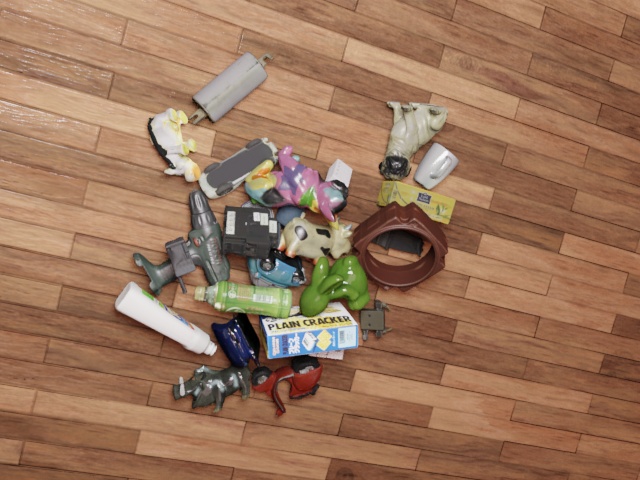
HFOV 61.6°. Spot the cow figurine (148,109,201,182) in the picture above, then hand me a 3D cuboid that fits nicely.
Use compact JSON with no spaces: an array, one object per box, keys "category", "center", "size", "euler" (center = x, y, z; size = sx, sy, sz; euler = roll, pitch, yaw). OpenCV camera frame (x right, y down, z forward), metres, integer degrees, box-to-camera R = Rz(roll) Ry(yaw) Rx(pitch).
[{"category":"cow figurine","center":[-0.336,-0.206,1.224],"size":[0.098,0.068,0.167],"euler":[-14,98,19]}]

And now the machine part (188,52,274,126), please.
[{"category":"machine part","center":[-0.207,-0.351,1.238],"size":[0.243,0.079,0.079],"euler":[-43,104,-5]}]

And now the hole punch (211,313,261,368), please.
[{"category":"hole punch","center":[-0.205,0.241,1.289],"size":[0.092,0.116,0.142],"euler":[-23,101,-1]}]

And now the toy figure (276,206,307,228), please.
[{"category":"toy figure","center":[-0.051,-0.098,1.313],"size":[0.064,0.058,0.154],"euler":[37,82,-20]}]

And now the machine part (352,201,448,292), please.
[{"category":"machine part","center":[0.194,0.020,1.315],"size":[0.201,0.087,0.201],"euler":[-36,116,27]}]

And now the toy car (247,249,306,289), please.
[{"category":"toy car","center":[-0.117,0.071,1.302],"size":[0.161,0.109,0.103],"euler":[30,113,-26]}]

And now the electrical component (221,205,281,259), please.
[{"category":"electrical component","center":[-0.157,-0.017,1.228],"size":[0.134,0.115,0.058],"euler":[7,139,-10]}]

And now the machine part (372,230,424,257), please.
[{"category":"machine part","center":[0.208,-0.003,1.394],"size":[0.139,0.039,0.084],"euler":[22,86,-13]}]

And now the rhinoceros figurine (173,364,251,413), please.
[{"category":"rhinoceros figurine","center":[-0.260,0.354,1.306],"size":[0.190,0.073,0.112],"euler":[-14,101,-11]}]

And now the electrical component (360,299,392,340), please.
[{"category":"electrical component","center":[0.146,0.208,1.401],"size":[0.078,0.045,0.102],"euler":[-6,96,16]}]

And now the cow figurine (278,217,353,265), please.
[{"category":"cow figurine","center":[-0.003,-0.004,1.306],"size":[0.195,0.086,0.127],"euler":[18,99,-39]}]

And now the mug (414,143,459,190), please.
[{"category":"mug","center":[0.294,-0.178,1.363],"size":[0.081,0.110,0.107],"euler":[35,101,-17]}]

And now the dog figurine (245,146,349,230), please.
[{"category":"dog figurine","center":[-0.044,-0.098,1.229],"size":[0.191,0.108,0.219],"euler":[-38,72,-3]}]

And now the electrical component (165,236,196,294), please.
[{"category":"electrical component","center":[-0.303,0.056,1.188],"size":[0.048,0.075,0.119],"euler":[-22,98,-13]}]

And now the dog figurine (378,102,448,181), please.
[{"category":"dog figurine","center":[0.239,-0.245,1.354],"size":[0.172,0.121,0.190],"euler":[0,110,-10]}]

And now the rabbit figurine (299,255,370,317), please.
[{"category":"rabbit figurine","center":[0.029,0.119,1.275],"size":[0.170,0.121,0.159],"euler":[-31,147,-25]}]

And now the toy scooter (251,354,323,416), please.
[{"category":"toy scooter","center":[-0.076,0.369,1.350],"size":[0.184,0.075,0.135],"euler":[-13,99,-8]}]

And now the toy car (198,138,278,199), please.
[{"category":"toy car","center":[-0.191,-0.170,1.269],"size":[0.202,0.056,0.073],"euler":[-32,83,-9]}]

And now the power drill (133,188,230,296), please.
[{"category":"power drill","center":[-0.325,0.020,1.257],"size":[0.207,0.086,0.231],"euler":[-27,104,-17]}]

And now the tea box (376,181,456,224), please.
[{"category":"tea box","center":[0.241,-0.096,1.360],"size":[0.169,0.098,0.068],"euler":[14,94,-16]}]
